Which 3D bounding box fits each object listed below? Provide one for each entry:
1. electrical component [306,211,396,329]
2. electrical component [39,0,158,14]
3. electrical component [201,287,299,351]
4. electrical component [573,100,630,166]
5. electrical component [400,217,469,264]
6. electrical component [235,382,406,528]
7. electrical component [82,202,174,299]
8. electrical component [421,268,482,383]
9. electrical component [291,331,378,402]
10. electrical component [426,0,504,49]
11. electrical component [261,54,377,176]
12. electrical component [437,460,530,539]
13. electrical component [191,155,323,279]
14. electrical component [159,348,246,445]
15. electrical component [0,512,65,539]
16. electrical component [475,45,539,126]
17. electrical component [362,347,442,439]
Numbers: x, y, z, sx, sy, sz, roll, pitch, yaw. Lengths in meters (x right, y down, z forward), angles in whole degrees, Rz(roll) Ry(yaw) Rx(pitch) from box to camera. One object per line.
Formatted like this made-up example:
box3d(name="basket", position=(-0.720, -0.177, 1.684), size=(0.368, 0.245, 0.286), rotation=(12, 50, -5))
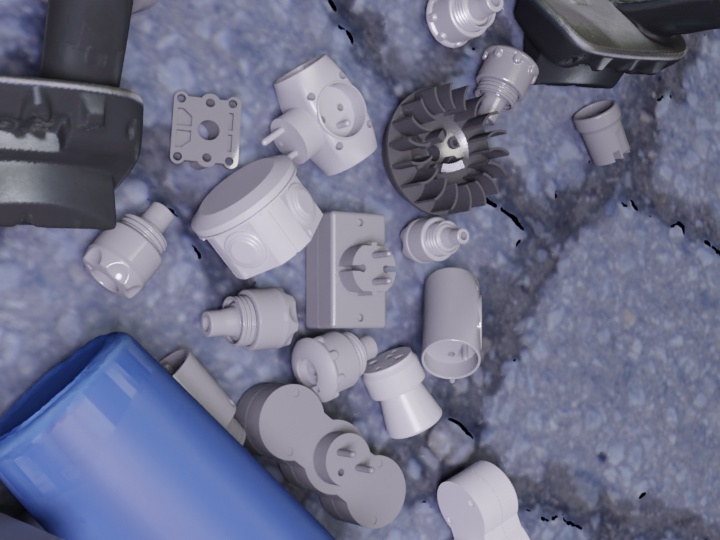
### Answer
box3d(name="electrical component", position=(0.000, 0.000, 0.767), size=(0.047, 0.076, 0.083), rotation=(2, 86, -34))
box3d(name="electrical component", position=(-0.165, -0.192, 0.668), size=(0.080, 0.080, 0.051), rotation=(6, 79, -33))
box3d(name="electrical component", position=(-0.077, 0.034, 0.734), size=(0.062, 0.043, 0.043), rotation=(-4, 89, -33))
box3d(name="electrical component", position=(0.213, -0.120, 0.941), size=(0.040, 0.040, 0.046), rotation=(-39, 114, -29))
box3d(name="electrical component", position=(0.059, -0.023, 0.817), size=(0.035, 0.061, 0.035), rotation=(2, 86, -34))
box3d(name="electrical component", position=(-0.018, 0.130, 0.749), size=(0.138, 0.074, 0.052), rotation=(43, 65, -24))
box3d(name="electrical component", position=(-0.145, -0.016, 0.691), size=(0.043, 0.043, 0.062), rotation=(46, 63, -23))
box3d(name="electrical component", position=(0.071, 0.053, 0.823), size=(0.077, 0.044, 0.079), rotation=(-84, 172, -47))
box3d(name="electrical component", position=(-0.015, 0.064, 0.774), size=(0.062, 0.048, 0.048), rotation=(-20, 98, -40))
box3d(name="electrical component", position=(0.086, -0.204, 0.846), size=(0.048, 0.062, 0.048), rotation=(3, 85, -34))
box3d(name="electrical component", position=(-0.036, -0.102, 0.768), size=(0.079, 0.044, 0.077), rotation=(-40, 108, -29))
box3d(name="electrical component", position=(0.091, 0.225, 0.828), size=(0.074, 0.052, 0.138), rotation=(-25, 101, -33))
box3d(name="electrical component", position=(-0.069, -0.037, 0.723), size=(0.080, 0.080, 0.051), rotation=(-48, 117, -26))
box3d(name="electrical component", position=(-0.105, 0.096, 0.711), size=(0.043, 0.043, 0.081), rotation=(-48, 112, -27))
box3d(name="electrical component", position=(-0.220, 0.169, 0.564), size=(0.089, 0.150, 0.061), rotation=(-1, 87, -34))
box3d(name="electrical component", position=(0.114, -0.148, 0.873), size=(0.048, 0.048, 0.062), rotation=(32, 77, -28))
box3d(name="electrical component", position=(0.031, 0.091, 0.801), size=(0.045, 0.045, 0.055), rotation=(-32, 104, -31))
